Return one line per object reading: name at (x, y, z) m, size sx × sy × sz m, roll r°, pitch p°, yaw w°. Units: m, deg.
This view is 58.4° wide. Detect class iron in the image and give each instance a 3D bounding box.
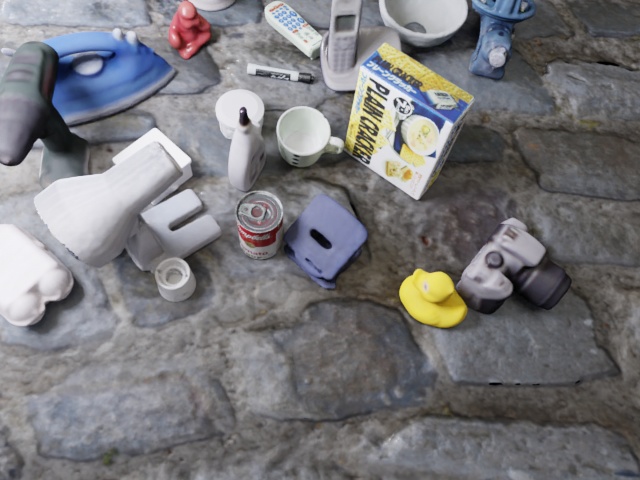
iron at (-0.372, -0.290, 0.937) m, size 0.258 × 0.141 × 0.118 m, roll -20°, pitch 68°, yaw -14°

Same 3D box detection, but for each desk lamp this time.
desk lamp at (-0.255, -0.038, 0.791) m, size 0.203 × 0.213 × 0.117 m, roll -34°, pitch 72°, yaw -18°

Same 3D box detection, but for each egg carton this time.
egg carton at (-0.430, 0.048, 0.814) m, size 0.150 × 0.069 × 0.107 m, roll 36°, pitch 67°, yaw 12°

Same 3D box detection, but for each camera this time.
camera at (0.300, 0.051, 0.862) m, size 0.136 × 0.101 × 0.143 m, roll 37°, pitch 67°, yaw 12°

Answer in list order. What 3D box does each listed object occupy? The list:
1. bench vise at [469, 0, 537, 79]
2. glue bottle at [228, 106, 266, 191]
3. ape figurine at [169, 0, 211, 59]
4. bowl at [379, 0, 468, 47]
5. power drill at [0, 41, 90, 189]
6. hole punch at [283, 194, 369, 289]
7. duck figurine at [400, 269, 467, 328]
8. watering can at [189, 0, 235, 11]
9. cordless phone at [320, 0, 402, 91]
bench vise at (0.340, -0.409, 1.014) m, size 0.121 × 0.220 × 0.207 m, roll -4°, pitch 65°, yaw -7°
glue bottle at (-0.113, -0.147, 0.877) m, size 0.037 × 0.173 × 0.078 m, roll 24°, pitch 65°, yaw 7°
ape figurine at (-0.234, -0.384, 1.021) m, size 0.078 × 0.092 × 0.076 m, roll -9°, pitch 66°, yaw -9°
bowl at (0.190, -0.423, 1.087) m, size 0.167 × 0.075 × 0.167 m, roll 2°, pitch 65°, yaw -4°
power drill at (-0.405, -0.161, 0.837) m, size 0.075 × 0.208 × 0.229 m, roll -5°, pitch 66°, yaw -7°
hole punch at (0.008, 0.003, 0.863) m, size 0.108 × 0.091 × 0.101 m, roll 41°, pitch 68°, yaw 14°
duck figurine at (0.174, 0.080, 0.845) m, size 0.104 × 0.086 × 0.078 m, roll 33°, pitch 67°, yaw 10°
watering can at (-0.198, -0.518, 1.030) m, size 0.101 × 0.194 × 0.172 m, roll -38°, pitch 73°, yaw -19°
cordless phone at (0.075, -0.346, 0.980) m, size 0.147 × 0.185 × 0.094 m, roll -10°, pitch 66°, yaw -9°
